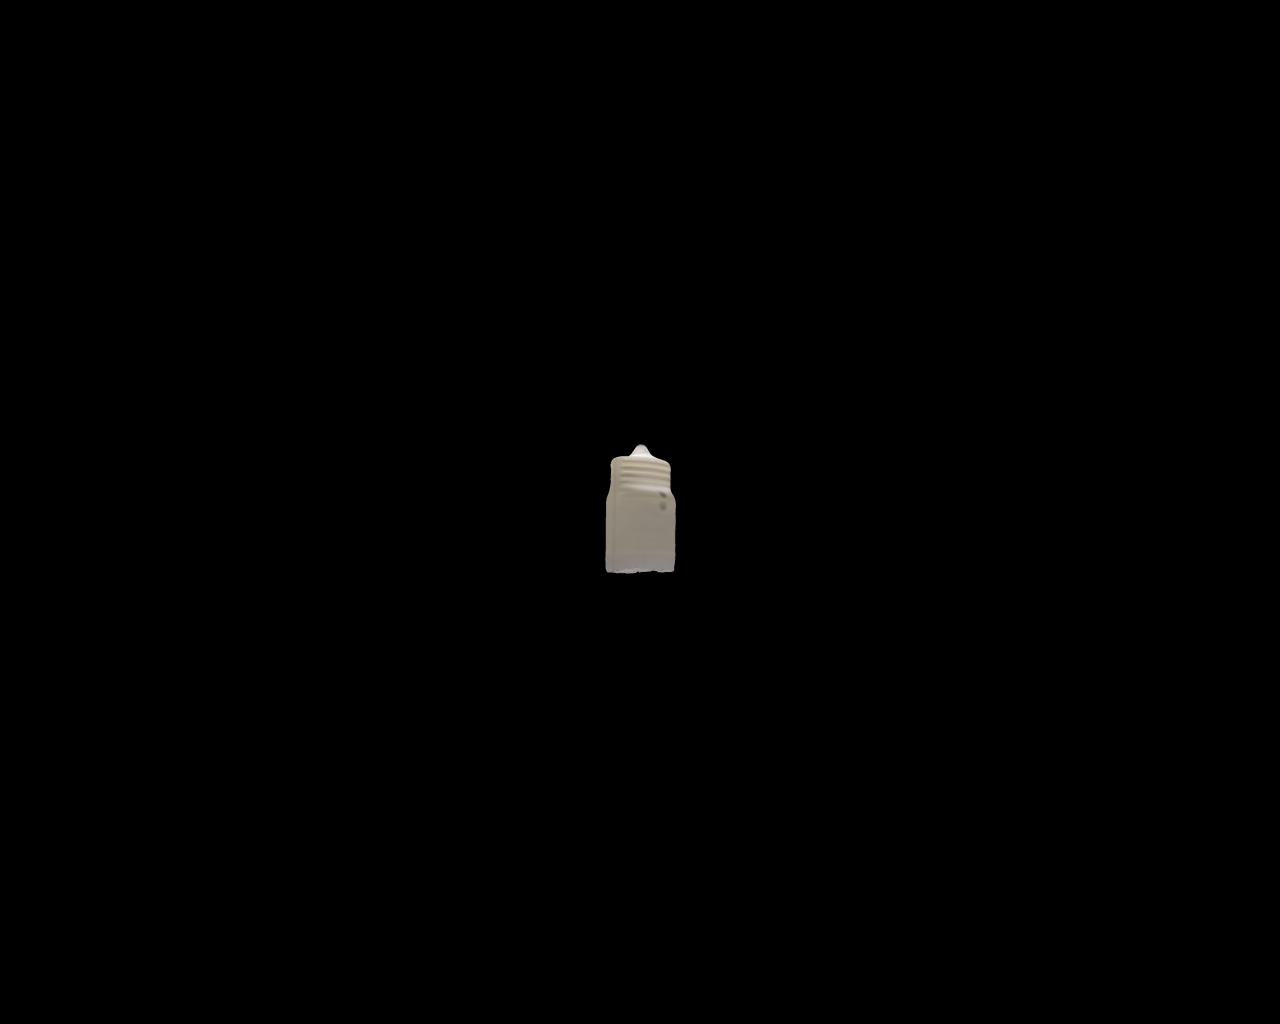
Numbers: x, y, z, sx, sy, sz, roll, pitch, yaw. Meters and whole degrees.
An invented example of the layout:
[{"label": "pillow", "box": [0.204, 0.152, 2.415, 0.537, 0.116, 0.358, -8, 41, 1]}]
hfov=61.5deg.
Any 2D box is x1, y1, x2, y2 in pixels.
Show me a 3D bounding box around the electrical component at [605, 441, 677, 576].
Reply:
[{"label": "electrical component", "box": [0.001, -0.003, 0.650, 0.043, 0.081, 0.043, 0, -7, 0]}]
